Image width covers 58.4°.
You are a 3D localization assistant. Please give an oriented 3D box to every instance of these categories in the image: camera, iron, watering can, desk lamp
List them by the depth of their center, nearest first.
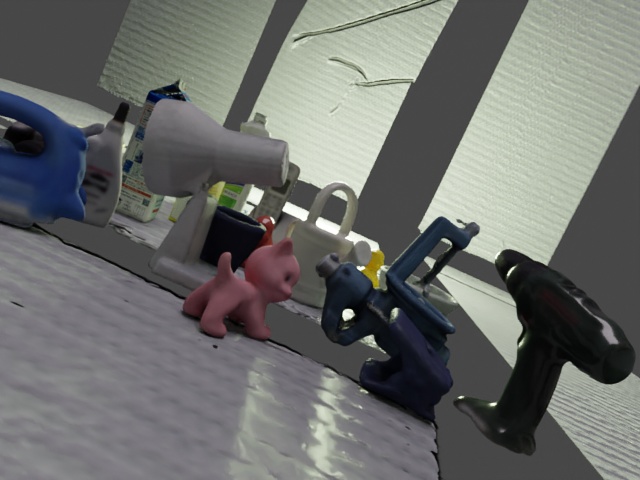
[{"bbox_3d":[-0.386,-0.113,0.655,0.259,0.141,0.118,21,8,-26],"label":"iron"},{"bbox_3d":[-0.138,-0.050,0.723,0.203,0.213,0.118,25,7,2],"label":"desk lamp"},{"bbox_3d":[-0.405,-0.124,0.834,0.143,0.101,0.137,24,7,1],"label":"camera"},{"bbox_3d":[0.010,0.004,0.905,0.172,0.194,0.101,27,8,23],"label":"watering can"}]

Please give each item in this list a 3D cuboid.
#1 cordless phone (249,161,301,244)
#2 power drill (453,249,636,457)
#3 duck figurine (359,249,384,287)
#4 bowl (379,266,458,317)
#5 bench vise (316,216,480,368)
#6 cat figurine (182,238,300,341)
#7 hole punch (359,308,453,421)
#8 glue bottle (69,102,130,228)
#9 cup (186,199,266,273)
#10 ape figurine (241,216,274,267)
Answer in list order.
[{"bbox_3d":[-0.061,-0.057,1.157,0.147,0.185,0.094,24,7,-1],"label":"cordless phone"},{"bbox_3d":[0.248,0.133,0.686,0.076,0.208,0.229,21,8,-27],"label":"power drill"},{"bbox_3d":[0.110,0.061,1.259,0.077,0.086,0.105,26,7,14],"label":"duck figurine"},{"bbox_3d":[0.181,0.118,1.127,0.167,0.075,0.167,24,7,-3],"label":"bowl"},{"bbox_3d":[0.108,0.054,0.752,0.208,0.220,0.121,22,7,-19],"label":"bench vise"},{"bbox_3d":[-0.073,0.044,0.636,0.067,0.118,0.128,30,9,38],"label":"cat figurine"},{"bbox_3d":[0.108,0.138,0.660,0.101,0.091,0.109,25,7,6],"label":"hole punch"},{"bbox_3d":[-0.296,-0.107,0.778,0.078,0.173,0.037,20,8,-34],"label":"glue bottle"},{"bbox_3d":[-0.146,0.002,0.800,0.117,0.095,0.092,25,7,2],"label":"cup"},{"bbox_3d":[-0.106,0.002,0.948,0.077,0.092,0.076,27,7,20],"label":"ape figurine"}]
